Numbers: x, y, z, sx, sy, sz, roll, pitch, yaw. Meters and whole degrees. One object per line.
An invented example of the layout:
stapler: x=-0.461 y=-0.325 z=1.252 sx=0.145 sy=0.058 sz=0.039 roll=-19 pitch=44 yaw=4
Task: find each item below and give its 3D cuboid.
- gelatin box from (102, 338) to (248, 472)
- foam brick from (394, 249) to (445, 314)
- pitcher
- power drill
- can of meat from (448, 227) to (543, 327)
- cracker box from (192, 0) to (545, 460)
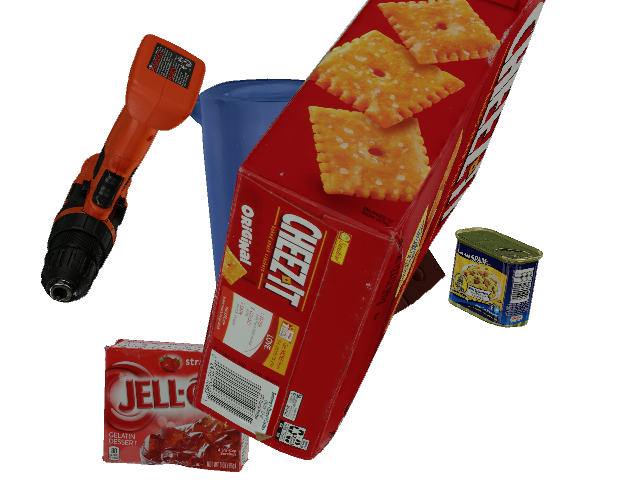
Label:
gelatin box: x=-0.089 y=0.101 z=0.658 sx=0.089 sy=0.073 sz=0.030 roll=3 pitch=5 yaw=8
foam brick: x=0.045 y=0.015 z=0.802 sx=0.051 sy=0.078 sz=0.052 roll=-33 pitch=1 yaw=44
pitcher: x=-0.038 y=-0.033 z=1.035 sx=0.144 sy=0.243 sz=0.149 roll=-13 pitch=21 yaw=-34
power drill: x=-0.163 y=-0.060 z=0.860 sx=0.057 sy=0.188 sz=0.184 roll=26 pitch=32 yaw=-17
can of meat: x=0.193 y=0.041 z=1.190 sx=0.057 sy=0.084 sz=0.102 roll=-8 pitch=23 yaw=-36
cracker box: x=0.028 y=-0.027 z=0.496 sx=0.072 sy=0.164 sz=0.213 roll=26 pitch=48 yaw=9
